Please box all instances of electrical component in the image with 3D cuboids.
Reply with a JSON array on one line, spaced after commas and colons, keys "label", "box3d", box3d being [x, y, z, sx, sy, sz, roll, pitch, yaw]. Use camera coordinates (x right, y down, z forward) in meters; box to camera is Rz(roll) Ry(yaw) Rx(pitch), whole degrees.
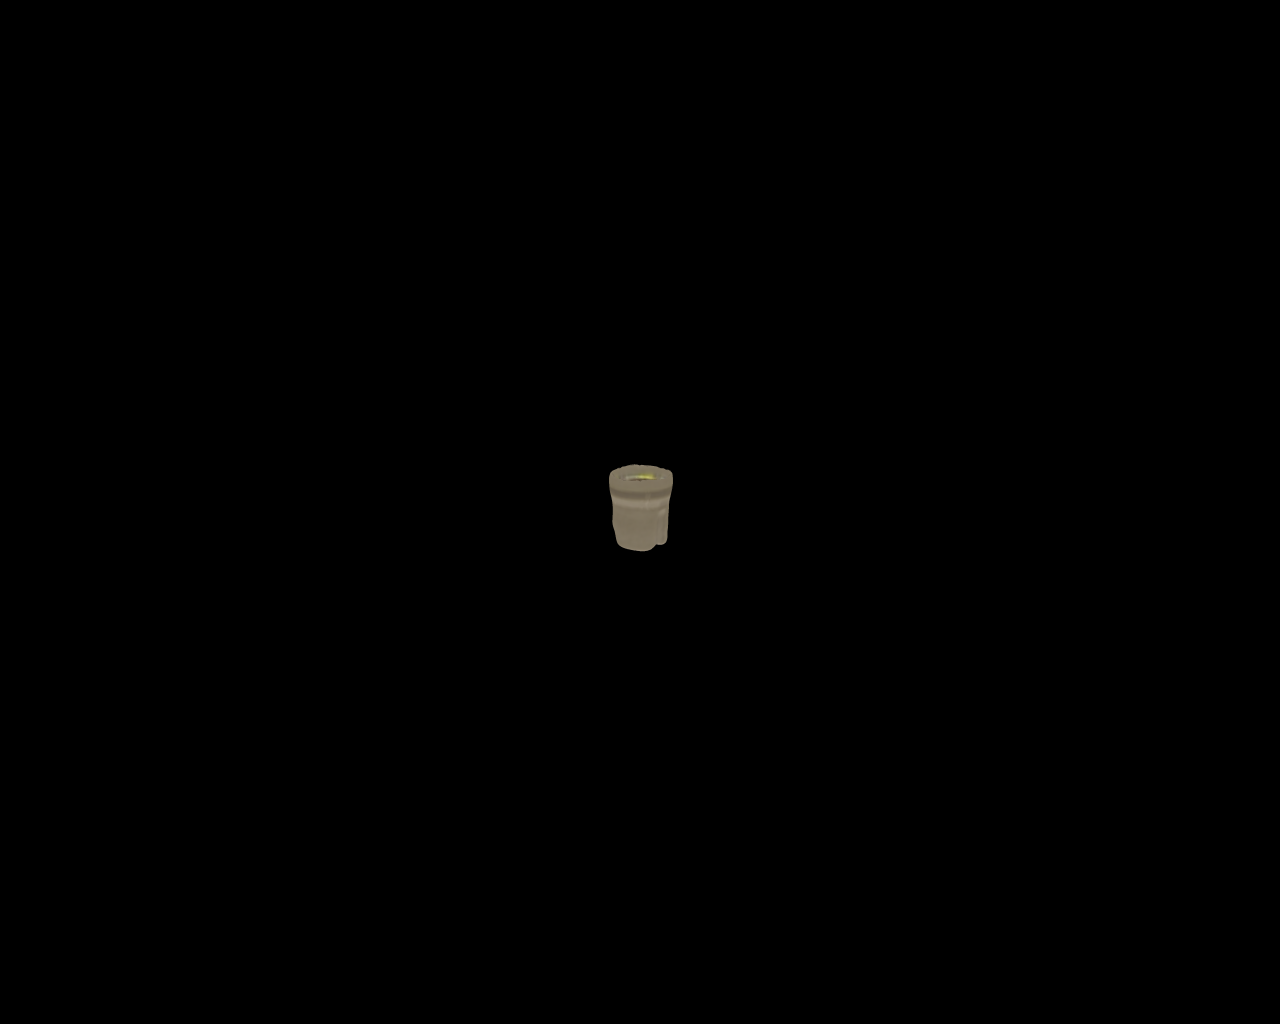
[{"label": "electrical component", "box3d": [0.001, -0.003, 0.650, 0.040, 0.046, 0.040, 0, 16, 0]}]
